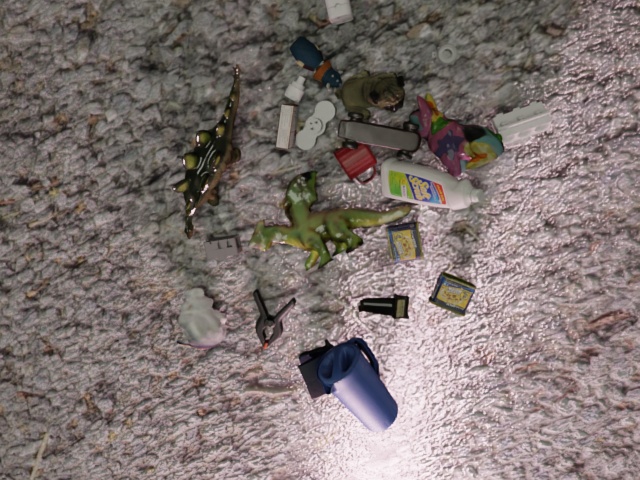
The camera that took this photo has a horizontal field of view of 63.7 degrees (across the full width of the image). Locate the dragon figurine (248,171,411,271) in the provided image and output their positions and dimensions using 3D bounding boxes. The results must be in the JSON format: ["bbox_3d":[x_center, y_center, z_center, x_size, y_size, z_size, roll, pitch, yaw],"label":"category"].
[{"bbox_3d":[0.004,-0.067,1.336,0.409,0.122,0.243,-31,88,4],"label":"dragon figurine"}]

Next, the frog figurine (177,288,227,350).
[{"bbox_3d":[-0.323,0.215,1.423,0.137,0.123,0.159,4,95,-27],"label":"frog figurine"}]
